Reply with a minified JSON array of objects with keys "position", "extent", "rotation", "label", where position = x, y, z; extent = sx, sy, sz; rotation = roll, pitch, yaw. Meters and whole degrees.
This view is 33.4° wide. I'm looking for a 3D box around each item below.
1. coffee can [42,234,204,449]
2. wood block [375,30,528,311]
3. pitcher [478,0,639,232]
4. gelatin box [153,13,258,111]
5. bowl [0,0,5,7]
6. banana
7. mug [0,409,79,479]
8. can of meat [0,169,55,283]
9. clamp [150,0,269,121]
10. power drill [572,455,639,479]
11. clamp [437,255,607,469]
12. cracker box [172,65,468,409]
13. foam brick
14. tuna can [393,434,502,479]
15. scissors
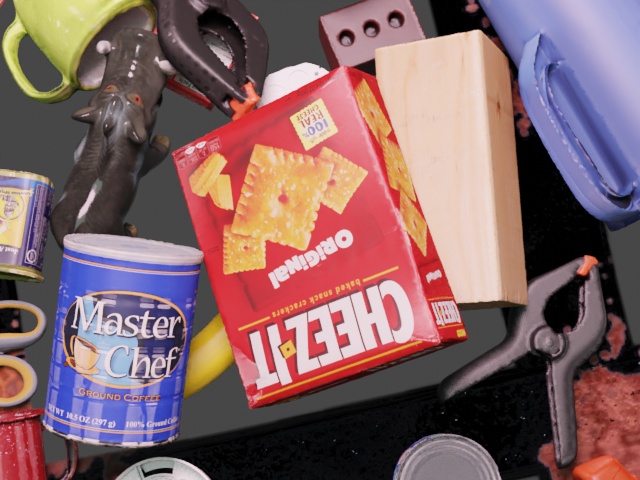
[{"position":[-0.146,0.072,0.792],"extent":[0.103,0.103,0.140],"rotation":[8,94,1],"label":"coffee can"},{"position":[0.105,-0.048,0.848],"extent":[0.090,0.090,0.206],"rotation":[-6,81,24],"label":"wood block"},{"position":[0.218,-0.133,0.836],"extent":[0.145,0.149,0.243],"rotation":[-33,87,9],"label":"pitcher"},{"position":[-0.104,-0.165,0.909],"extent":[0.073,0.030,0.089],"rotation":[28,83,1],"label":"gelatin box"},{"position":[-0.325,-0.229,0.904],"extent":[0.162,0.055,0.162],"rotation":[-1,81,4],"label":"bowl"},{"position":[-0.108,0.089,0.870],"extent":[0.197,0.037,0.069],"rotation":[-28,83,-3],"label":"banana"},{"position":[-0.247,0.179,0.840],"extent":[0.117,0.093,0.081],"rotation":[-5,86,-36],"label":"mug"},{"position":[-0.273,-0.013,0.876],"extent":[0.102,0.057,0.084],"rotation":[6,80,1],"label":"can of meat"},{"position":[-0.106,-0.188,0.848],"extent":[0.164,0.036,0.210],"rotation":[-2,61,-35],"label":"clamp"},{"position":[0.295,0.152,0.848],"extent":[0.187,0.057,0.184],"rotation":[-40,84,-5],"label":"power drill"},{"position":[0.172,0.087,0.868],"extent":[0.120,0.039,0.171],"rotation":[21,76,-1],"label":"clamp"},{"position":[-0.005,0.001,0.802],"extent":[0.164,0.072,0.214],"rotation":[-23,79,24],"label":"cracker box"},{"position":[0.042,-0.170,0.898],"extent":[0.078,0.051,0.053],"rotation":[-21,82,-2],"label":"foam brick"},{"position":[0.101,0.198,0.854],"extent":[0.086,0.034,0.086],"rotation":[0,82,0],"label":"tuna can"},{"position":[-0.319,0.107,0.879],"extent":[0.201,0.016,0.096],"rotation":[-17,82,-2],"label":"scissors"}]
